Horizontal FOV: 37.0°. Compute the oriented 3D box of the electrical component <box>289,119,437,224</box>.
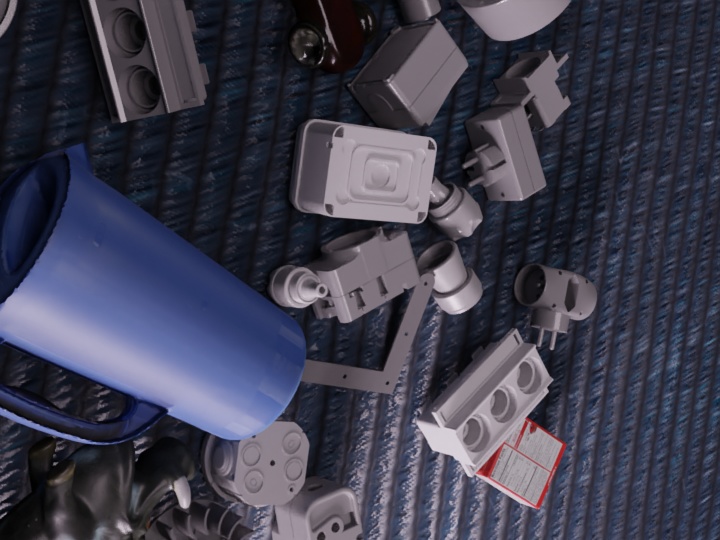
[{"bbox_3d":[0.002,-0.083,0.913,0.113,0.057,0.078,2,99,-37],"label":"electrical component"}]

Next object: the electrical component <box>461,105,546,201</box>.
[{"bbox_3d":[0.125,-0.103,1.016,0.076,0.047,0.083,-31,110,-32],"label":"electrical component"}]

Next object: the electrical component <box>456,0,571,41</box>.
[{"bbox_3d":[0.149,-0.259,0.990,0.060,0.108,0.108,46,67,-37],"label":"electrical component"}]

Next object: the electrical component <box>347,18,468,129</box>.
[{"bbox_3d":[0.048,-0.173,0.945,0.061,0.062,0.096,49,65,-29],"label":"electrical component"}]

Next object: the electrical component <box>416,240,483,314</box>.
[{"bbox_3d":[0.082,0.007,0.992,0.045,0.045,0.055,-48,119,-24],"label":"electrical component"}]

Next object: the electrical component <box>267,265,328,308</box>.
[{"bbox_3d":[-0.049,0.014,0.884,0.035,0.061,0.035,-3,95,-37],"label":"electrical component"}]

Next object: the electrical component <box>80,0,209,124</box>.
[{"bbox_3d":[-0.156,-0.176,0.787,0.063,0.079,0.121,-37,117,-62],"label":"electrical component"}]

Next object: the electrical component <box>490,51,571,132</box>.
[{"bbox_3d":[0.170,-0.174,1.050,0.081,0.042,0.063,-47,122,-24],"label":"electrical component"}]

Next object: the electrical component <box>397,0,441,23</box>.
[{"bbox_3d":[0.047,-0.253,0.953,0.044,0.044,0.065,-36,118,-30],"label":"electrical component"}]

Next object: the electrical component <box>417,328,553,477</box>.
[{"bbox_3d":[0.116,0.122,1.013,0.121,0.063,0.078,-42,116,-27],"label":"electrical component"}]

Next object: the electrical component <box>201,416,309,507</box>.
[{"bbox_3d":[-0.084,0.152,0.873,0.080,0.051,0.080,-3,94,-37],"label":"electrical component"}]

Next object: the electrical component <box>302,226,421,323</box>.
[{"bbox_3d":[0.000,0.000,0.927,0.089,0.050,0.055,-28,109,-33],"label":"electrical component"}]

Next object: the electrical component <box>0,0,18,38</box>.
[{"bbox_3d":[-0.277,-0.186,0.701,0.108,0.060,0.108,-2,94,-37],"label":"electrical component"}]

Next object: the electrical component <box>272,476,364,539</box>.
[{"bbox_3d":[-0.035,0.226,0.908,0.054,0.059,0.095,-16,102,-35],"label":"electrical component"}]

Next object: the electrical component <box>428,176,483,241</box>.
[{"bbox_3d":[0.080,-0.060,0.988,0.062,0.043,0.043,45,67,-29],"label":"electrical component"}]

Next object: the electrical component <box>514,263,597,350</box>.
[{"bbox_3d":[0.193,0.040,1.078,0.077,0.043,0.079,16,83,-36],"label":"electrical component"}]
